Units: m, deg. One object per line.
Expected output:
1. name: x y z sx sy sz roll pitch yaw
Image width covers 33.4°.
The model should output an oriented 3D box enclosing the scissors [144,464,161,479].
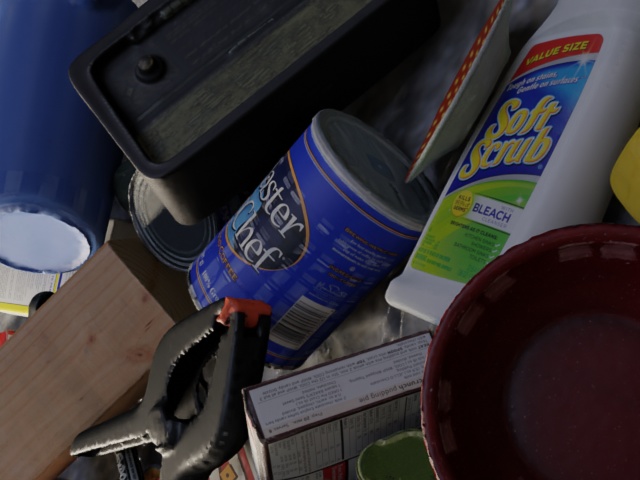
1. scissors: -0.103 0.241 0.767 0.202 0.016 0.096 38 103 46

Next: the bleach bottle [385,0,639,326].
1. bleach bottle: 0.129 -0.061 0.603 0.103 0.068 0.251 21 87 56

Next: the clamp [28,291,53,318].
1. clamp: -0.235 0.126 0.903 0.172 0.039 0.120 -42 72 31

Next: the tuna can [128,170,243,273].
1. tuna can: -0.095 -0.022 0.765 0.086 0.033 0.086 18 122 31

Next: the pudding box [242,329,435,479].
1. pudding box: 0.016 0.102 0.602 0.090 0.113 0.039 88 161 -53

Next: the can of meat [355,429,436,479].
1. can of meat: 0.056 0.165 0.570 0.102 0.057 0.084 52 152 43

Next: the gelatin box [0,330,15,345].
1. gelatin box: -0.307 0.135 1.005 0.073 0.030 0.089 -20 62 41

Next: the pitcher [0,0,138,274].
1. pitcher: -0.226 -0.091 0.906 0.145 0.149 0.243 -12 54 18

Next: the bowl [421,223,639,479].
1. bowl: 0.129 0.076 0.488 0.162 0.055 0.162 -2 82 10

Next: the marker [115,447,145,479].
1. marker: -0.144 0.174 0.810 0.020 0.020 0.121 -56 31 16

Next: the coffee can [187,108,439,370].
1. coffee can: -0.005 0.001 0.688 0.140 0.102 0.103 -48 47 24

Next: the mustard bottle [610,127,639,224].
1. mustard bottle: 0.219 0.006 0.487 0.096 0.058 0.192 -48 47 25

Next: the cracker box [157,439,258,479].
1. cracker box: -0.039 0.231 0.663 0.164 0.072 0.214 -39 50 29

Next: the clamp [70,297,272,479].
1. clamp: -0.084 0.127 0.656 0.210 0.036 0.165 -55 48 28

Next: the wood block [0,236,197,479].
1. wood block: -0.183 0.099 0.797 0.206 0.090 0.090 -43 83 12

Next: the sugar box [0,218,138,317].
1. sugar box: -0.224 0.027 0.949 0.177 0.048 0.093 4 79 43
